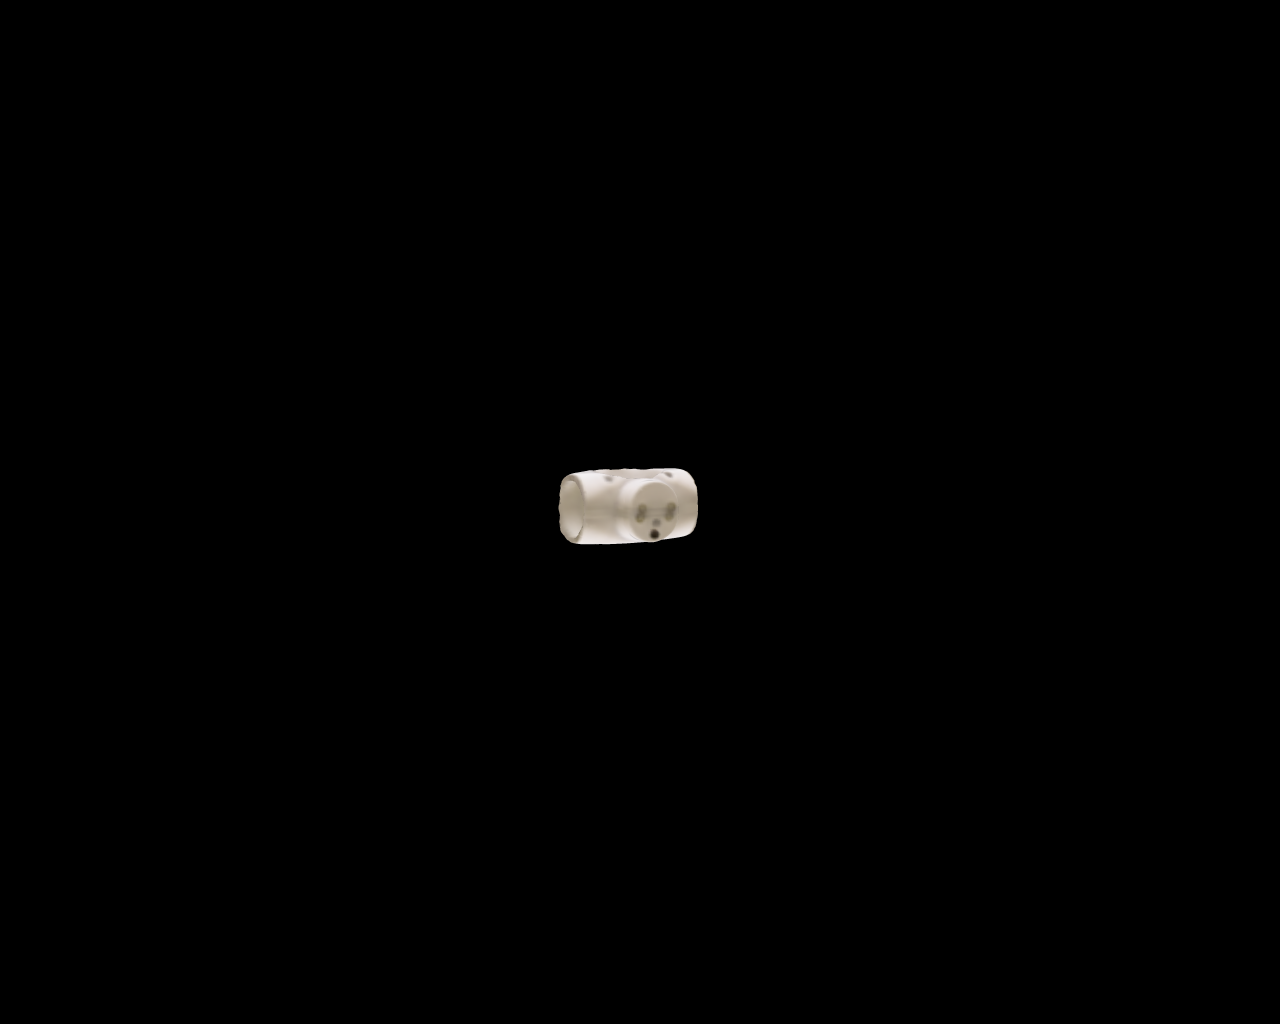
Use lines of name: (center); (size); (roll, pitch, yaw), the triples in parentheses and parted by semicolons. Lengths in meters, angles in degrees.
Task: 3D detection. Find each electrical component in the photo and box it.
electrical component: (0.001, -0.003, 0.650); (0.077, 0.044, 0.079); (-3, 8, -26)
